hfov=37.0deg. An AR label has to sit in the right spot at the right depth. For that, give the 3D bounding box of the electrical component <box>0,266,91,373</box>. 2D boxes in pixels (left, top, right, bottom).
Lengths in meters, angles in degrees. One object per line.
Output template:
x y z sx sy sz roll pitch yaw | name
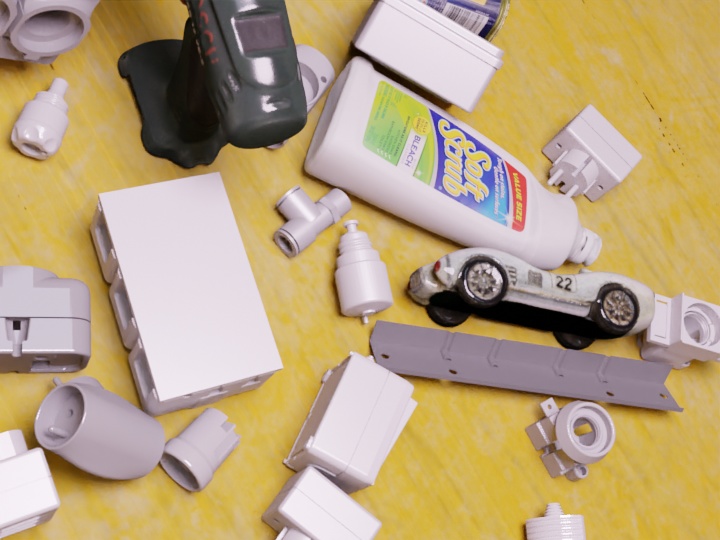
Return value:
-0.230 0.034 0.717 0.095 0.054 0.059 2 70 -20 | electrical component

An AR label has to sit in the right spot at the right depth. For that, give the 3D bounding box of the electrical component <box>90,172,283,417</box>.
-0.125 0.018 0.758 0.089 0.062 0.150 -13 76 -24 | electrical component

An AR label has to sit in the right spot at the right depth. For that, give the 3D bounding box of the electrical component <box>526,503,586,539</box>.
0.147 0.214 0.798 0.043 0.043 0.081 4 69 -19 | electrical component

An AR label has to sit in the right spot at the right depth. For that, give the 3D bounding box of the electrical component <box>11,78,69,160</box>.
-0.229 -0.113 0.784 0.035 0.035 0.061 21 62 -12 | electrical component

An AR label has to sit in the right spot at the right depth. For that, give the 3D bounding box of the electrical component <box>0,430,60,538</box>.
-0.226 0.125 0.677 0.047 0.066 0.076 -17 77 -25 | electrical component

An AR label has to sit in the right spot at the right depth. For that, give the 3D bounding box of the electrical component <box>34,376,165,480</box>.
-0.178 0.096 0.709 0.043 0.077 0.079 -51 51 1 | electrical component

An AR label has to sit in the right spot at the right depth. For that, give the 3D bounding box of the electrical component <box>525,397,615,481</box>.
0.164 0.128 0.830 0.048 0.055 0.066 -24 80 -27 | electrical component

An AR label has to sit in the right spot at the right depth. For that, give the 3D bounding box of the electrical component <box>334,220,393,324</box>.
0.000 0.000 0.825 0.040 0.040 0.078 -4 72 -22 | electrical component

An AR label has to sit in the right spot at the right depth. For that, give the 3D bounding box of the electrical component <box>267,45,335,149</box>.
-0.072 -0.148 0.851 0.079 0.044 0.077 36 62 -4 | electrical component

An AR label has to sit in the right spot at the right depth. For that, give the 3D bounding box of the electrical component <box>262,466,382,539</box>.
-0.037 0.187 0.736 0.066 0.047 0.076 39 62 -3 | electrical component

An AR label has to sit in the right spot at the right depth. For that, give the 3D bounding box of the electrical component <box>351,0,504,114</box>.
0.052 -0.179 0.871 0.109 0.108 0.056 29 101 -9 | electrical component

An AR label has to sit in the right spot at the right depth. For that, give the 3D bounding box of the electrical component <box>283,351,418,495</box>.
-0.002 0.107 0.771 0.061 0.062 0.096 30 63 -8 | electrical component

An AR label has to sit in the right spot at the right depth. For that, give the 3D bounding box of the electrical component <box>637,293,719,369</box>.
0.268 0.053 0.893 0.081 0.064 0.042 17 64 -14 | electrical component

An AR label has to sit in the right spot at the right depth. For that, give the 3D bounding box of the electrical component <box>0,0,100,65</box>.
-0.209 -0.212 0.692 0.105 0.186 0.060 1 60 -45 | electrical component

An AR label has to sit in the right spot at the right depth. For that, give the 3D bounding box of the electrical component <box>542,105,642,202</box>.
0.190 -0.089 0.926 0.065 0.047 0.077 45 62 0 | electrical component

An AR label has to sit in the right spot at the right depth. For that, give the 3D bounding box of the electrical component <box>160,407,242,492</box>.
-0.109 0.122 0.738 0.040 0.040 0.046 44 56 0 | electrical component
